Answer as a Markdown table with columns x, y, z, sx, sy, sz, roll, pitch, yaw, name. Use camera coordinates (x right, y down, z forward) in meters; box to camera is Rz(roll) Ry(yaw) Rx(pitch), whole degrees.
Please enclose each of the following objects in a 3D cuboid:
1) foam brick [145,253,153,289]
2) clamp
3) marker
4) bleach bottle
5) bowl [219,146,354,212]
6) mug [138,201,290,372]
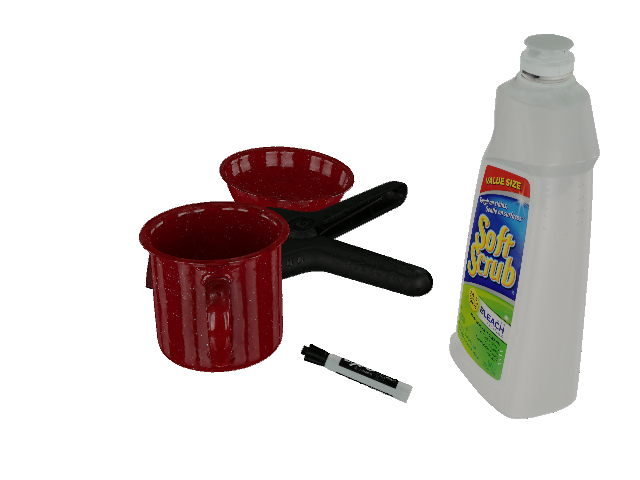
| x | y | z | sx | sy | sz | roll | pitch | yaw | name |
| --- | --- | --- | --- | --- | --- | --- | --- | --- | --- |
| -0.134 | 0.025 | 1.092 | 0.078 | 0.051 | 0.053 | 16 | 32 | 4 | foam brick |
| -0.010 | -0.005 | 0.924 | 0.210 | 0.036 | 0.164 | 0 | 31 | 4 | clamp |
| 0.036 | 0.137 | 1.110 | 0.121 | 0.020 | 0.020 | 22 | 3 | 8 | marker |
| 0.132 | -0.011 | 0.687 | 0.068 | 0.251 | 0.103 | -12 | 32 | -16 | bleach bottle |
| -0.042 | -0.058 | 1.277 | 0.162 | 0.055 | 0.162 | 5 | 27 | -2 | bowl |
| -0.063 | 0.035 | 0.666 | 0.093 | 0.081 | 0.117 | -4 | 25 | -8 | mug |
